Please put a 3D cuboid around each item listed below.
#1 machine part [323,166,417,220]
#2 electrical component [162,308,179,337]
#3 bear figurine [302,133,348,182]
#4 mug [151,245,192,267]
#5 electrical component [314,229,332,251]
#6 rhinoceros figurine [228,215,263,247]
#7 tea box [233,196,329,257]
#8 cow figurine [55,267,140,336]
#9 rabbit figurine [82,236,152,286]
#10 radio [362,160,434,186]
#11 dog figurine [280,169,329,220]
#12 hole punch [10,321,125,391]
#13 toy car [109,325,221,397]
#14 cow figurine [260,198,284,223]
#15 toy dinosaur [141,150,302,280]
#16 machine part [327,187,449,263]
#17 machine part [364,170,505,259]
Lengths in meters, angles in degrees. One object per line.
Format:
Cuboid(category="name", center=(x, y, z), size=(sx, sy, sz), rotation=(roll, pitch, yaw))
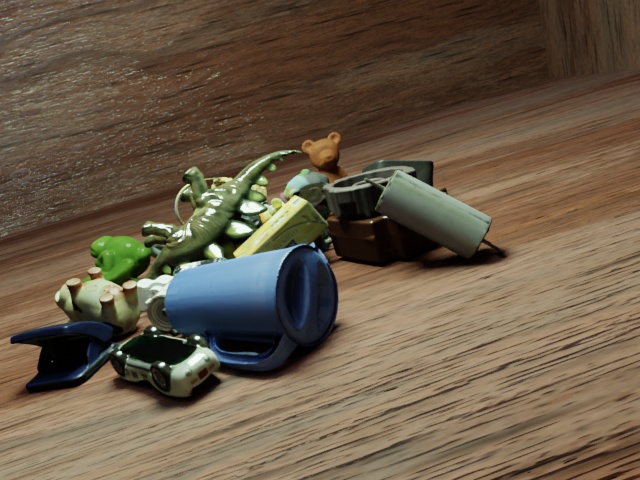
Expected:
Cuboid(category="machine part", center=(0.093, -0.090, 0.987), size=(0.179, 0.056, 0.179), rotation=(-14, 14, 3))
Cuboid(category="electrical component", center=(-0.209, 0.114, 0.866), size=(0.021, 0.063, 0.094), rotation=(-3, 19, 40))
Cuboid(category="bear figurine", center=(0.031, -0.172, 1.388), size=(0.120, 0.195, 0.132), rotation=(-14, 16, -8))
Cuboid(category="mug", center=(-0.338, 0.020, 1.231), size=(0.107, 0.081, 0.109), rotation=(27, -6, 25))
Cuboid(category="electrical component", center=(-0.003, -0.003, 1.124), size=(0.078, 0.045, 0.102), rotation=(-43, 12, 5))
Cuboid(category="rhinoceros figurine", center=(-0.192, -0.026, 1.311), size=(0.112, 0.073, 0.190), rotation=(14, 9, 6))
Cuboid(category="tea box", center=(-0.076, 0.000, 1.012), size=(0.169, 0.068, 0.098), rotation=(-44, 19, -3))
Cuboid(category="cow figurine", center=(-0.402, 0.120, 0.965), size=(0.195, 0.127, 0.085), rotation=(12, 28, 31))
Cuboid(category="rabbit figurine", center=(-0.448, 0.083, 1.173), size=(0.159, 0.121, 0.170), rotation=(1, 40, 28))
Cuboid(category="radio", center=(0.175, -0.139, 1.247), size=(0.131, 0.073, 0.229), rotation=(0, 3, -5))
Cuboid(category="dog figurine", center=(-0.036, -0.098, 1.251), size=(0.108, 0.191, 0.219), rotation=(-24, 32, -8))
Cuboid(category="hole punch", center=(-0.393, 0.163, 0.833), size=(0.142, 0.092, 0.116), rotation=(-15, 12, 15))
Cuboid(category="toy car", center=(-0.214, 0.162, 0.724), size=(0.202, 0.056, 0.073), rotation=(-2, 27, 44))
Cuboid(category="cow figurine", center=(-0.107, -0.084, 1.448), size=(0.167, 0.068, 0.098), rotation=(-14, 10, -8))
Cuboid(category="toy dinosaur", center=(-0.225, -0.059, 1.177), size=(0.471, 0.199, 0.105), rotation=(-55, -3, -17))
Cuboid(category="machine part", center=(0.133, -0.031, 1.007), size=(0.201, 0.087, 0.201), rotation=(-23, 18, -32))
Cuboid(category="machine part", center=(0.179, -0.041, 0.852), size=(0.243, 0.079, 0.079), rotation=(28, 26, 7))
